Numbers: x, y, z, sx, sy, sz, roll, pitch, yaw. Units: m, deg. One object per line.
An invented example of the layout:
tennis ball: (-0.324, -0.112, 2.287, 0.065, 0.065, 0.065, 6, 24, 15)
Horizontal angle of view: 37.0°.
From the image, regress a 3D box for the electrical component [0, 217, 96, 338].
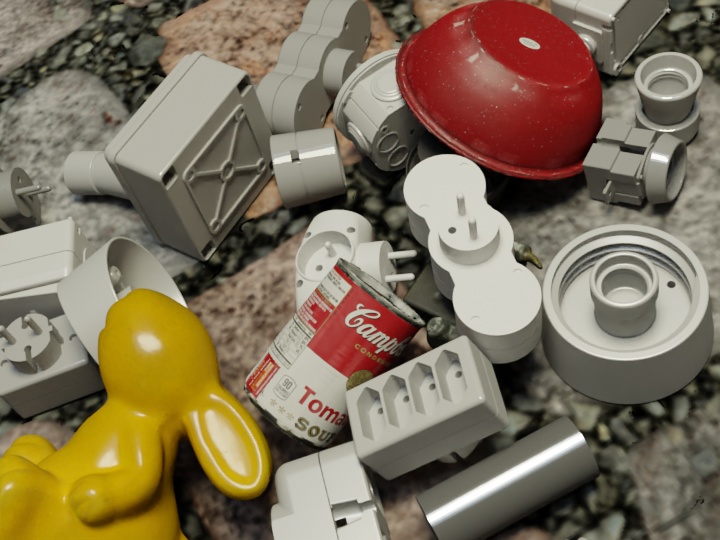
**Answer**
electrical component: (-0.241, 0.012, 0.781, 0.096, 0.061, 0.061, -13, 54, 6)

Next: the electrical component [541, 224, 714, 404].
electrical component: (0.164, 0.021, 0.666, 0.108, 0.060, 0.108, -7, 55, 10)

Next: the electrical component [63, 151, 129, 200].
electrical component: (-0.198, -0.076, 0.844, 0.065, 0.044, 0.044, 3, 57, 22)

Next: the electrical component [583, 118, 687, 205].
electrical component: (0.189, -0.072, 0.733, 0.055, 0.048, 0.066, 15, 61, 32)

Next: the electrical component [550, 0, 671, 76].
electrical component: (0.183, -0.197, 0.810, 0.061, 0.061, 0.096, 30, 68, 30)

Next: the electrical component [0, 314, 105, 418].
electrical component: (-0.220, 0.055, 0.737, 0.066, 0.076, 0.047, -20, 54, 1)

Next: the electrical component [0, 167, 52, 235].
electrical component: (-0.267, -0.053, 0.796, 0.074, 0.138, 0.052, -13, 91, 6)

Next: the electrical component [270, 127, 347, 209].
electrical component: (-0.037, -0.076, 0.792, 0.047, 0.055, 0.055, -11, 54, 3)

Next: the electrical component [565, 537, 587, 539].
electrical component: (0.126, 0.200, 0.525, 0.056, 0.108, 0.108, -37, 55, -8)

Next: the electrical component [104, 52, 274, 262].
electrical component: (-0.118, -0.081, 0.783, 0.056, 0.108, 0.108, 24, 65, 25)

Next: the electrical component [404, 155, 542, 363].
electrical component: (0.067, -0.018, 0.654, 0.052, 0.073, 0.138, -20, 57, -3)

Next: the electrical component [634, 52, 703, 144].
electrical component: (0.215, -0.117, 0.750, 0.045, 0.055, 0.045, -7, 55, 10)

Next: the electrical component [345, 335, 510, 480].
electrical component: (0.048, 0.090, 0.640, 0.083, 0.075, 0.047, -27, 47, 17)

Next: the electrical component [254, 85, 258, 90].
electrical component: (-0.104, -0.130, 0.855, 0.065, 0.044, 0.044, 1, 57, 10)

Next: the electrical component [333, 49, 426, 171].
electrical component: (0.025, -0.116, 0.787, 0.080, 0.080, 0.051, -34, 60, -9)

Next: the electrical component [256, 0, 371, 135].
electrical component: (-0.021, -0.156, 0.842, 0.074, 0.052, 0.138, 14, 61, 23)

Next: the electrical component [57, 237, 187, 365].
electrical component: (-0.156, 0.031, 0.726, 0.064, 0.099, 0.099, -33, 54, -1)

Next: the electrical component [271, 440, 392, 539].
electrical component: (-0.015, 0.155, 0.627, 0.059, 0.053, 0.095, -19, 54, 2)

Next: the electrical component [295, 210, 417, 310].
electrical component: (0.000, 0.000, 0.732, 0.079, 0.044, 0.077, -6, 55, 20)
